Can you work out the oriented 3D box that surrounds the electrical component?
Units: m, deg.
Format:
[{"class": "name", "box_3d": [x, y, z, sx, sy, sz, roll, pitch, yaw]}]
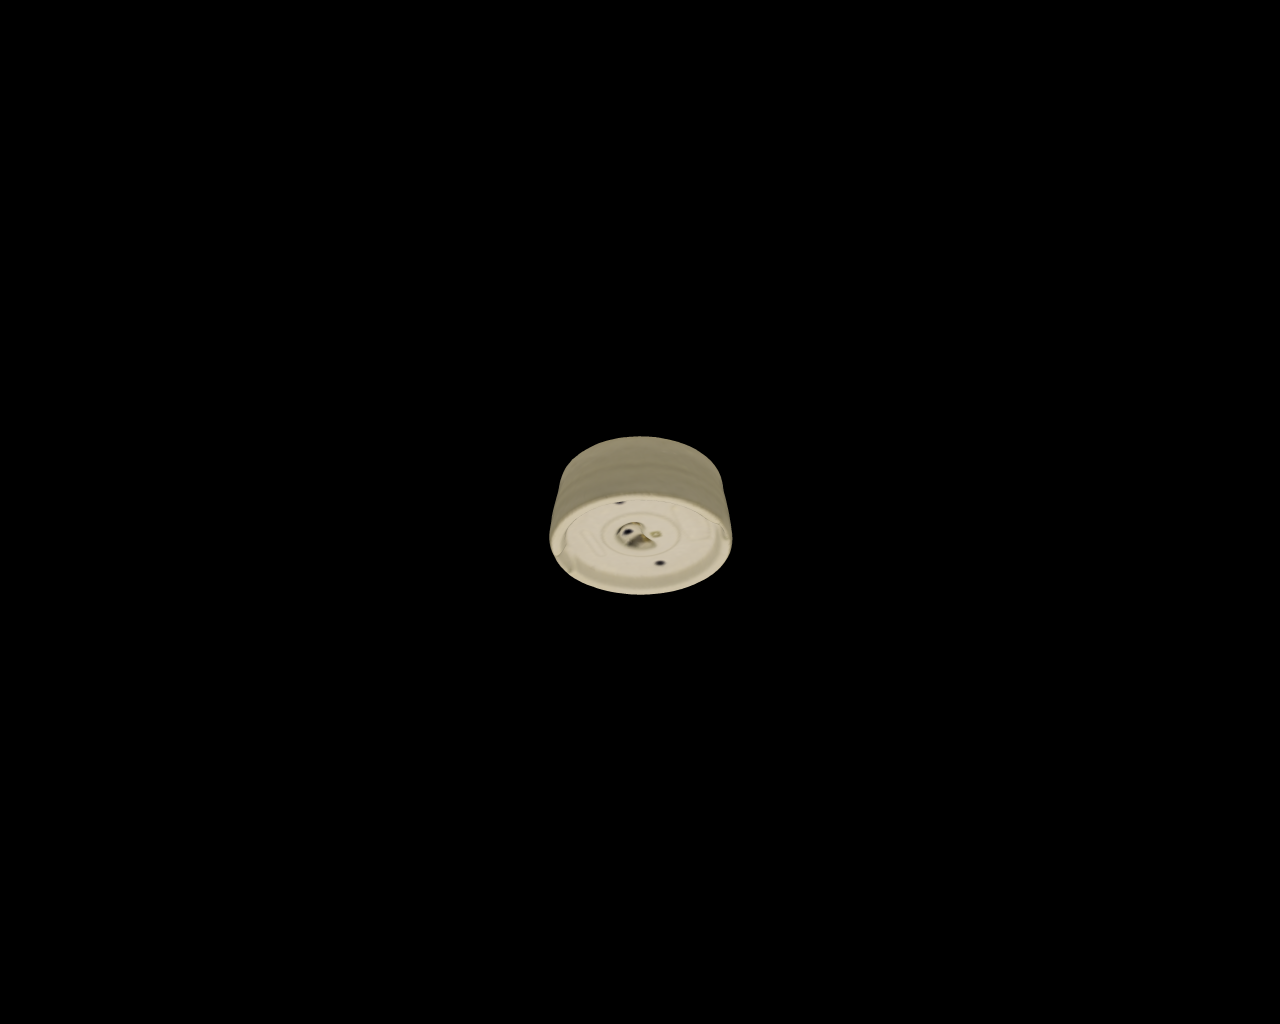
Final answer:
[{"class": "electrical component", "box_3d": [0.001, -0.003, 0.650, 0.108, 0.060, 0.108, 0, -35, 0]}]
